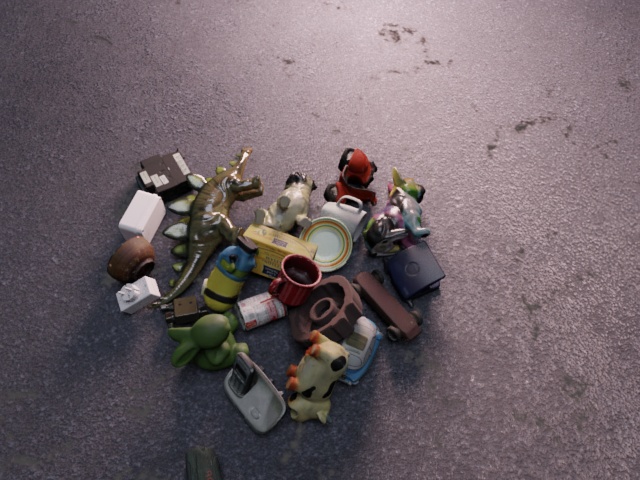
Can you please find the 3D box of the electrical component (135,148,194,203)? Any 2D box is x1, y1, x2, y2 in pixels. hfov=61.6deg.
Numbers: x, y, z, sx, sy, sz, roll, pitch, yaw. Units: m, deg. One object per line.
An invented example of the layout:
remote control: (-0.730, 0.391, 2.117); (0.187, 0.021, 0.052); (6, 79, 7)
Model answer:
electrical component: (-0.395, -0.160, 1.364); (0.134, 0.058, 0.115); (-24, 65, -18)

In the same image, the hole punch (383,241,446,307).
hole punch: (0.229, 0.076, 1.292); (0.116, 0.092, 0.142); (-22, 70, -13)

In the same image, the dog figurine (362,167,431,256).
dog figurine: (0.186, -0.076, 1.361); (0.192, 0.108, 0.219); (-7, 58, -7)

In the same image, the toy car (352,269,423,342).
toy car: (0.153, 0.155, 1.257); (0.089, 0.053, 0.202); (-29, 64, -31)

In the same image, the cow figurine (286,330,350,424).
cow figurine: (-0.005, 0.295, 1.106); (0.127, 0.194, 0.085); (27, 18, -10)

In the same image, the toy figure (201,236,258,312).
toy figure: (-0.201, 0.079, 1.200); (0.180, 0.082, 0.089); (-53, 51, 16)

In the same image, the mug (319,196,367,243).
mug: (0.056, -0.060, 1.336); (0.107, 0.109, 0.081); (22, 35, 14)

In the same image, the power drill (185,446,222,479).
power drill: (-0.269, 0.514, 0.999); (0.207, 0.086, 0.232); (-7, 61, -6)

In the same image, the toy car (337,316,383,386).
toy car: (0.073, 0.229, 1.181); (0.109, 0.102, 0.161); (23, 60, 7)

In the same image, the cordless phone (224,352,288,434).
cordless phone: (-0.124, 0.296, 1.075); (0.089, 0.184, 0.147); (-33, 69, -26)

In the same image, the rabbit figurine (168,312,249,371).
rabbit figurine: (-0.235, 0.199, 1.122); (0.159, 0.170, 0.121); (-10, 63, -13)

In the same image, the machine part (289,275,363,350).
machine part: (0.012, 0.161, 1.182); (0.056, 0.179, 0.179); (49, 57, -30)

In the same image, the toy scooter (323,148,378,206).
toy scooter: (0.099, -0.153, 1.408); (0.135, 0.075, 0.184); (22, 65, 6)

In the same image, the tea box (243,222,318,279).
tea box: (-0.100, 0.037, 1.259); (0.170, 0.098, 0.068); (17, 34, 4)

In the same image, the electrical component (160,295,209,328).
electrical component: (-0.302, 0.168, 1.206); (0.102, 0.045, 0.078); (-13, 36, -16)

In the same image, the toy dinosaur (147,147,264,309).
toy dinosaur: (-0.265, -0.040, 1.293); (0.199, 0.105, 0.471); (13, 66, 9)

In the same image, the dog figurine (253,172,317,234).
dog figurine: (-0.091, -0.078, 1.350); (0.172, 0.121, 0.191); (-26, 23, 17)
